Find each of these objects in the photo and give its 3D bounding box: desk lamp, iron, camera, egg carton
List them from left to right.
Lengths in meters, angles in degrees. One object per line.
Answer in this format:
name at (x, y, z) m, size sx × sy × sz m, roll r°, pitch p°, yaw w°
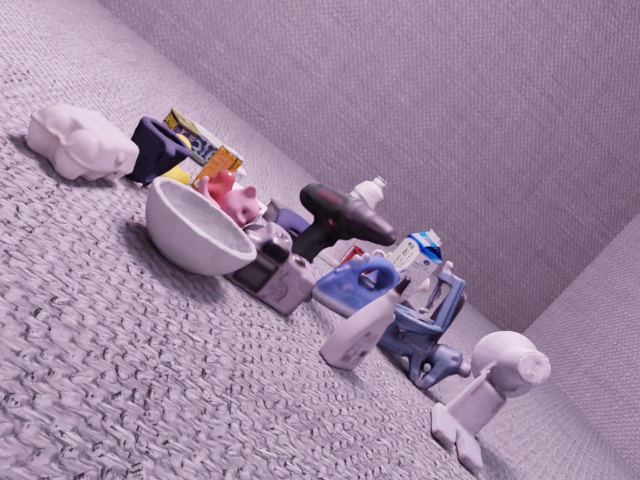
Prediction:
egg carton at (-0.315, -0.128, 0.773) m, size 0.107 × 0.069 × 0.150 m, roll 41°, pitch 9°, yaw 2°
camera at (-0.079, 0.026, 0.908) m, size 0.143 × 0.100 × 0.136 m, roll 37°, pitch 10°, yaw -21°
iron at (0.087, 0.083, 1.179) m, size 0.118 × 0.141 × 0.259 m, roll 46°, pitch 11°, yaw 32°
desk lamp at (0.299, 0.260, 0.980) m, size 0.118 × 0.213 × 0.203 m, roll 42°, pitch 9°, yaw 6°

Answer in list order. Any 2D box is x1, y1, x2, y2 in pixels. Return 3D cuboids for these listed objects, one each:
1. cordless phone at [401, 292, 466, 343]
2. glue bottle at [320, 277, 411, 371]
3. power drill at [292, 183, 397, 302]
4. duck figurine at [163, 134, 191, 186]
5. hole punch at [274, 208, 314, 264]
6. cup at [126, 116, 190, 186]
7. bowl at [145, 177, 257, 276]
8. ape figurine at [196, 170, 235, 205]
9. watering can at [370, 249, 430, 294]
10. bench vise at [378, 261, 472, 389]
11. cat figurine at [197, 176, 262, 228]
cordless phone at (0.242, 0.168, 1.272) m, size 0.094 × 0.185 × 0.147 m, roll 35°, pitch 11°, yaw -30°
glue bottle at (0.079, 0.122, 0.865) m, size 0.078 × 0.173 × 0.037 m, roll 30°, pitch 14°, yaw -50°
power drill at (0.009, 0.004, 1.031) m, size 0.076 × 0.208 × 0.229 m, roll 30°, pitch 14°, yaw -48°
duck figurine at (-0.262, -0.145, 1.016) m, size 0.104 × 0.086 × 0.078 m, roll 43°, pitch 10°, yaw 16°
hole punch at (-0.055, 0.004, 1.136) m, size 0.109 × 0.091 × 0.101 m, roll 37°, pitch 10°, yaw -20°
cup at (-0.264, -0.128, 0.901) m, size 0.092 × 0.095 × 0.117 m, roll 34°, pitch 11°, yaw -35°
bowl at (-0.171, -0.004, 0.763) m, size 0.168 × 0.074 × 0.167 m, roll 39°, pitch 9°, yaw -7°
ape figurine at (-0.187, -0.088, 1.033) m, size 0.076 × 0.092 × 0.078 m, roll 47°, pitch 11°, yaw 36°
watering can at (0.215, 0.082, 1.535) m, size 0.173 × 0.194 × 0.100 m, roll 36°, pitch 10°, yaw -27°
bench vise at (0.227, 0.164, 1.120) m, size 0.207 × 0.219 × 0.121 m, roll 41°, pitch 9°, yaw 0°
cat figurine at (-0.154, -0.054, 0.928) m, size 0.128 × 0.117 × 0.067 m, roll 35°, pitch 11°, yaw -32°
